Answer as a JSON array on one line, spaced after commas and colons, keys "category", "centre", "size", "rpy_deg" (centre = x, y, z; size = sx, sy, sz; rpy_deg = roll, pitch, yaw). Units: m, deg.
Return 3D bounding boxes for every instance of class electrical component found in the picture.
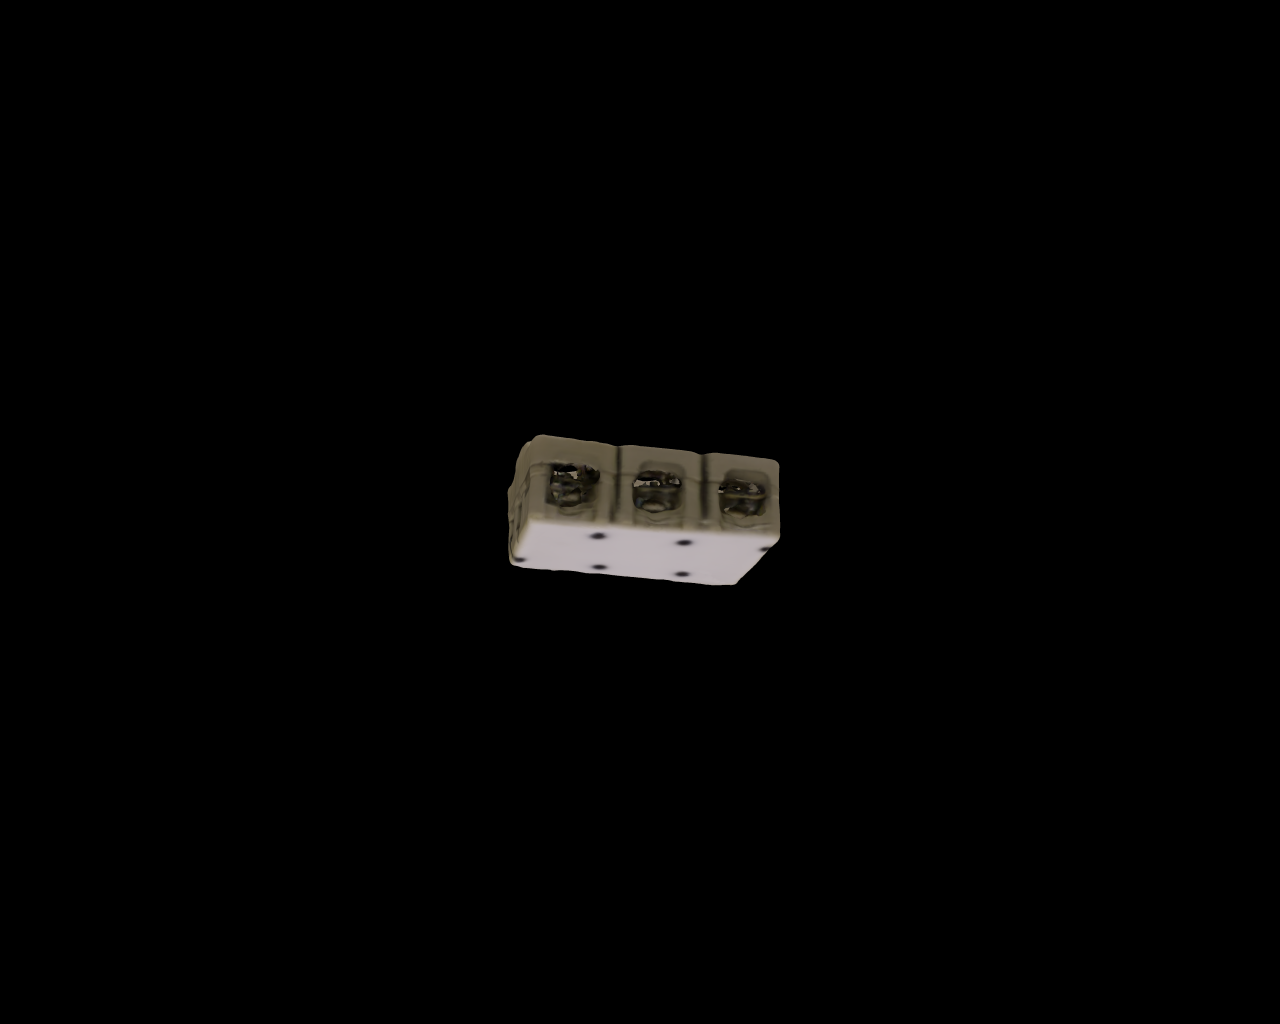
[{"category": "electrical component", "centre": [0.001, -0.003, 0.650], "size": [0.150, 0.062, 0.089], "rpy_deg": [6, -23, -14]}]
